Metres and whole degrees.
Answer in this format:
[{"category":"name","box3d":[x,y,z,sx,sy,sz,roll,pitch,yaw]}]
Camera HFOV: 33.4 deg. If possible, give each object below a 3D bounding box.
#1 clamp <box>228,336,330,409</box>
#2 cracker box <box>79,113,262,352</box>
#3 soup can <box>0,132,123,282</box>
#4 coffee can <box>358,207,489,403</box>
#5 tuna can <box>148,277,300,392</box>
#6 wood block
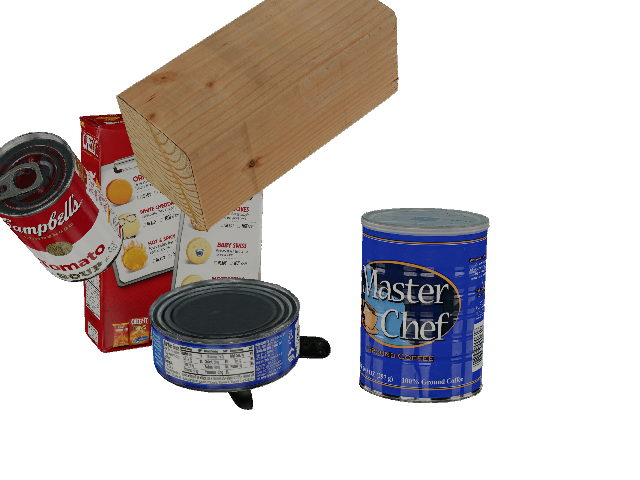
[{"category":"clamp","box3d":[-0.115,0.129,1.238,0.210,0.036,0.164,14,24,24]},{"category":"cracker box","box3d":[-0.140,-0.013,1.011,0.163,0.214,0.072,-7,17,-29]},{"category":"soup can","box3d":[-0.190,-0.022,0.769,0.068,0.068,0.102,0,-29,13]},{"category":"coffee can","box3d":[0.083,0.049,0.869,0.103,0.140,0.103,1,10,0]},{"category":"tuna can","box3d":[-0.054,0.053,0.610,0.086,0.034,0.086,-1,21,0]},{"category":"wood block","box3d":[-0.043,-0.115,0.836,0.205,0.091,0.090,-38,59,-22]}]
